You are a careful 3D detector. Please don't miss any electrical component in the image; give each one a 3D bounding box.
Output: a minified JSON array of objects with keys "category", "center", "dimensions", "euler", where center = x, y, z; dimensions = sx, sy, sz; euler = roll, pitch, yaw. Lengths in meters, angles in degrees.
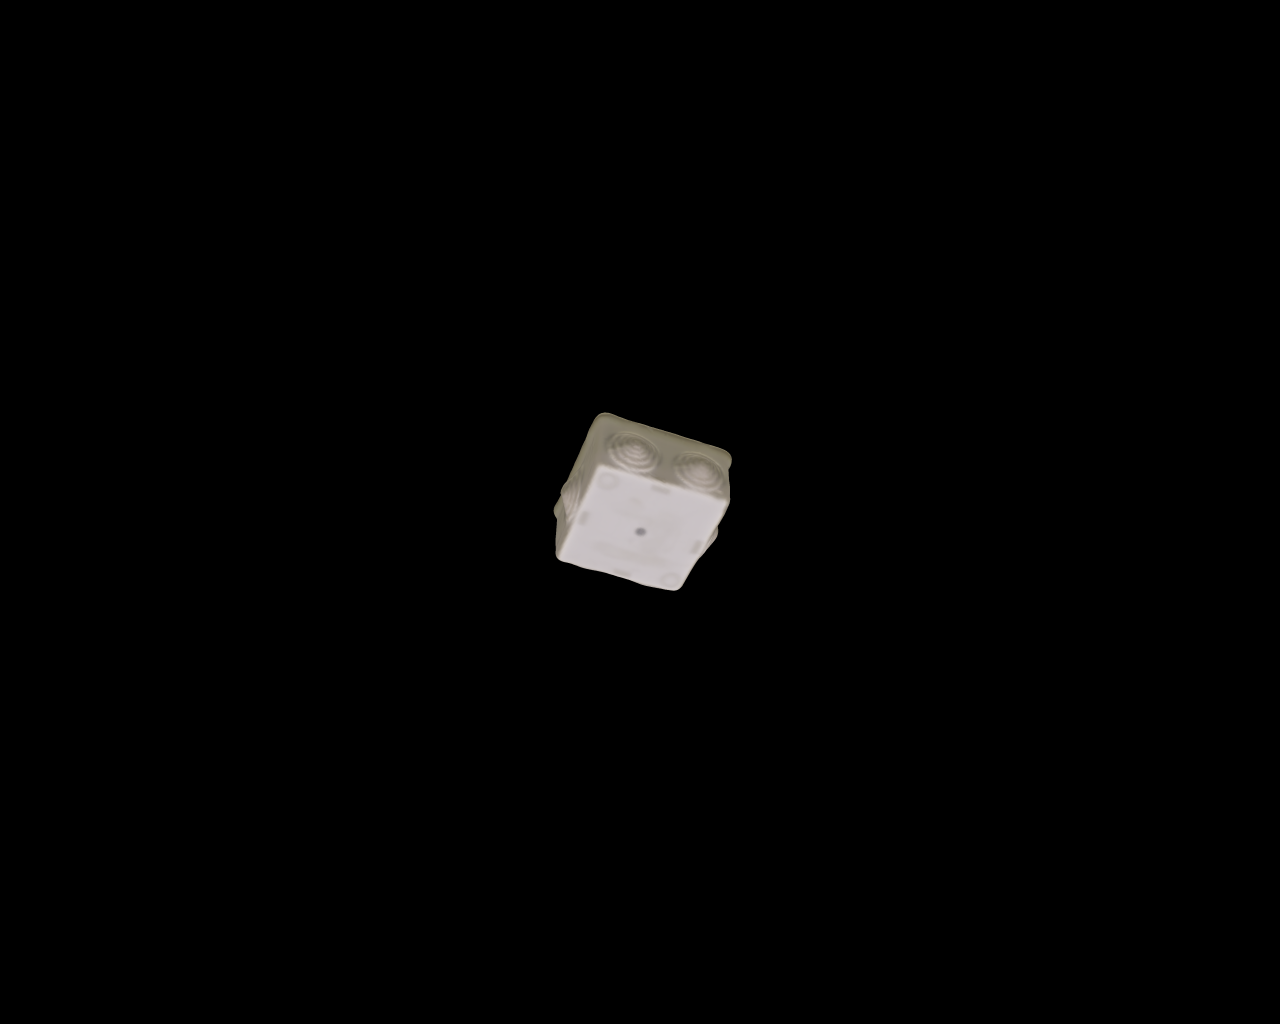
[{"category":"electrical component","center":[0.001,-0.003,0.650],"dimensions":[0.100,0.099,0.048],"euler":[17,39,-14]}]
